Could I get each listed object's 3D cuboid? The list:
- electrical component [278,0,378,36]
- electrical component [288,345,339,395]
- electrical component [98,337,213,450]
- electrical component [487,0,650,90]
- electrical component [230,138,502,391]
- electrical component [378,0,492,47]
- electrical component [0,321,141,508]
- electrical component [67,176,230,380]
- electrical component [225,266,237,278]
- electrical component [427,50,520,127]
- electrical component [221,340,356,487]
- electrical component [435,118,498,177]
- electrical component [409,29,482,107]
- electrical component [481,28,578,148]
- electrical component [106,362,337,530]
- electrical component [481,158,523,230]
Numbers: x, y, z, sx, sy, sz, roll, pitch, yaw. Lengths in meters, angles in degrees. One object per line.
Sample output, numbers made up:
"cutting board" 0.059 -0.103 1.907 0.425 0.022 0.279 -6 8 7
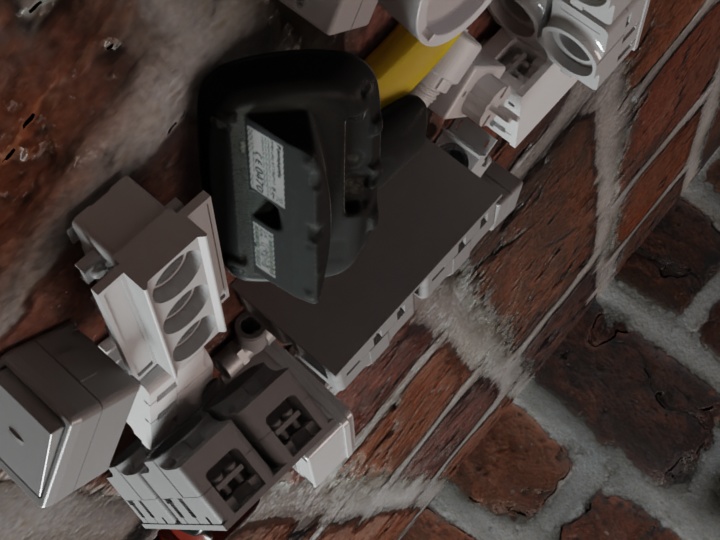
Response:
"electrical component" -0.019 -0.164 0.537 0.076 0.047 0.083 -30 153 -50
"electrical component" -0.033 0.082 1.016 0.080 0.051 0.080 -45 162 -18
"electrical component" -0.136 0.069 0.720 0.056 0.050 0.089 -41 161 -30
"electrical component" 0.150 -0.214 0.768 0.060 0.105 0.186 -48 163 -10
"electrical component" 0.007 -0.012 0.825 0.186 0.105 0.060 -47 163 -13
"electrical component" 0.046 -0.192 0.623 0.108 0.060 0.108 -45 163 -18
"electrical component" -0.181 0.090 0.627 0.061 0.062 0.096 -30 153 -50
"electrical component" -0.118 0.005 0.608 0.079 0.063 0.121 -44 162 -21
"electrical component" -0.067 -0.022 0.719 0.062 0.048 0.048 -48 164 14
"electrical component" 0.089 -0.136 0.826 0.047 0.077 0.066 -58 162 24
"electrical component" -0.060 0.124 0.933 0.056 0.109 0.108 -43 162 -16
"electrical component" 0.087 -0.095 0.970 0.081 0.042 0.064 -55 167 15
"electrical component" 0.054 -0.146 0.778 0.078 0.040 0.040 -56 163 17
"electrical component" 0.157 -0.192 0.911 0.150 0.062 0.089 -47 163 -13
"electrical component" -0.111 0.130 0.787 0.105 0.060 0.186 -42 -171 -29
"electrical component" 0.104 -0.068 1.030 0.077 0.066 0.047 -44 162 -23
